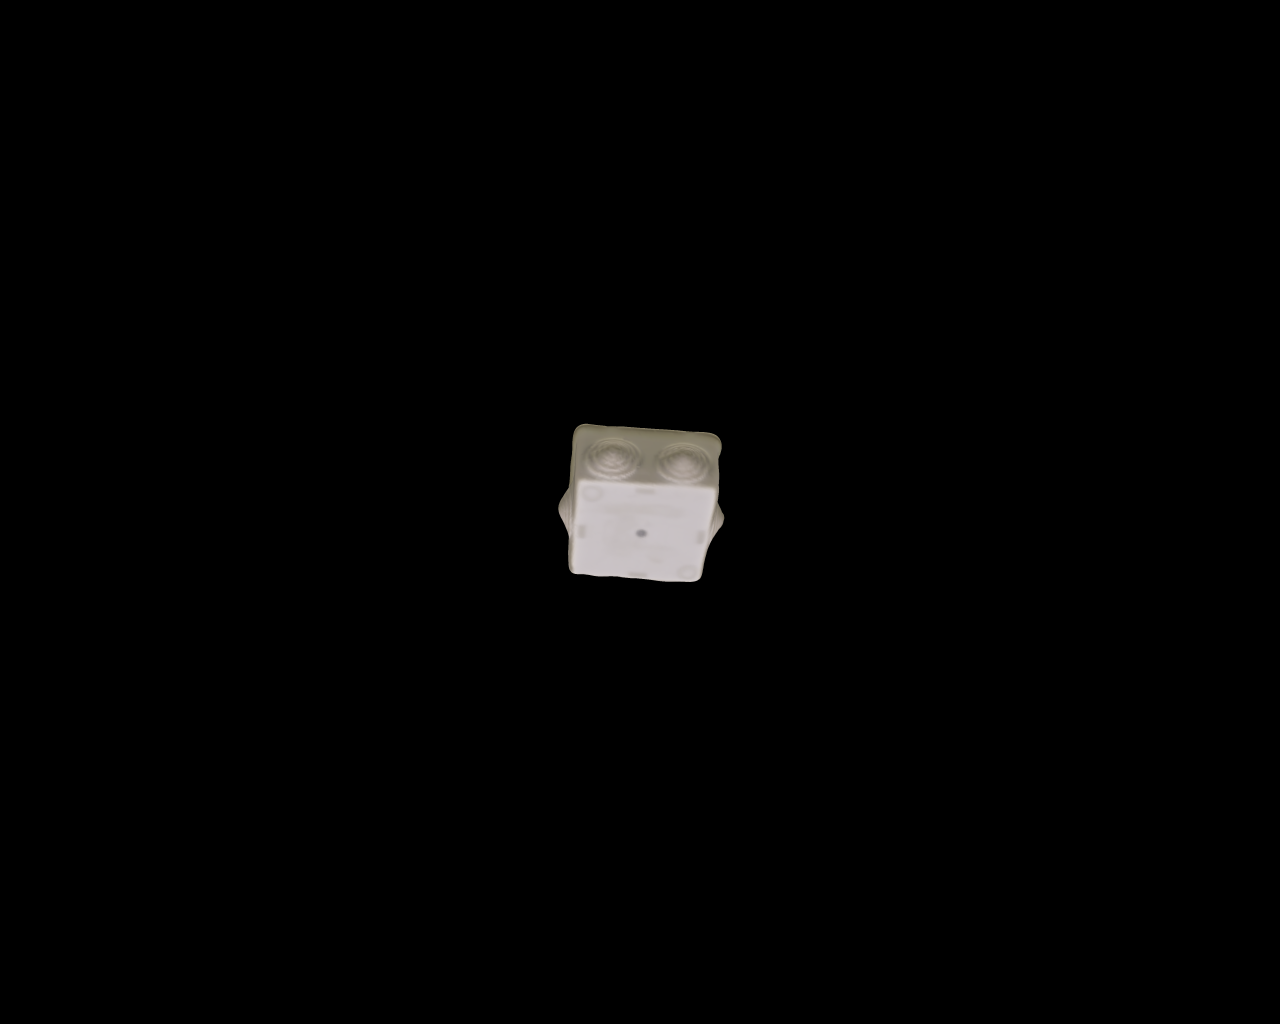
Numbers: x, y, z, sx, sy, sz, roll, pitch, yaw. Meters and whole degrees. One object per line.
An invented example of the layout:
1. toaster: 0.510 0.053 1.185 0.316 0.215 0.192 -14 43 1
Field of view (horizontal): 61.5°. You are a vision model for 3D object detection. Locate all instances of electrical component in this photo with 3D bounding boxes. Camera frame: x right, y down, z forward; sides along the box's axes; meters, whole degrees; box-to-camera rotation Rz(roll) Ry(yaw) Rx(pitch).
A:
1. electrical component: 0.001 -0.003 0.650 0.100 0.099 0.048 4 44 -4
